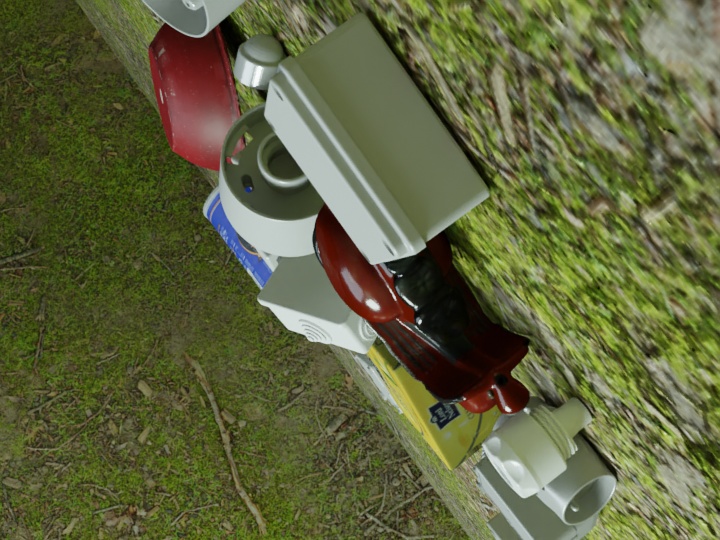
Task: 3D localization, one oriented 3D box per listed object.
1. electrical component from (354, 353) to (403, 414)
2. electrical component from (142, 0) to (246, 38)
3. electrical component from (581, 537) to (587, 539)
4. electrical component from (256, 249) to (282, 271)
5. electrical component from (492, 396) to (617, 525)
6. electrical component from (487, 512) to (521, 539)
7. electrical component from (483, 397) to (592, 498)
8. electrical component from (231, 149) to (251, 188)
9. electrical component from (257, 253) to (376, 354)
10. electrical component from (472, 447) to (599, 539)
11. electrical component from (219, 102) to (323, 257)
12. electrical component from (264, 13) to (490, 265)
[{"bbox_3d":[0.043,0.103,1.121,0.061,0.061,0.096,55,174,-10],"label":"electrical component"},{"bbox_3d":[-0.114,-0.195,0.667,0.099,0.064,0.099,53,174,9],"label":"electrical component"},{"bbox_3d":[0.180,0.260,0.978,0.045,0.055,0.045,53,174,9],"label":"electrical component"},{"bbox_3d":[-0.071,-0.051,1.033,0.075,0.083,0.047,51,173,23],"label":"electrical component"},{"bbox_3d":[0.120,0.112,0.687,0.077,0.043,0.079,48,171,42],"label":"electrical component"},{"bbox_3d":[0.194,0.304,1.105,0.108,0.056,0.108,46,170,51],"label":"electrical component"},{"bbox_3d":[0.107,0.100,0.629,0.043,0.062,0.043,52,174,8],"label":"electrical component"},{"bbox_3d":[-0.052,-0.074,0.854,0.076,0.066,0.047,56,174,-18],"label":"electrical component"},{"bbox_3d":[-0.016,0.010,0.831,0.100,0.099,0.048,15,154,37],"label":"electrical component"},{"bbox_3d":[0.129,0.160,0.796,0.096,0.061,0.061,51,173,24],"label":"electrical component"},{"bbox_3d":[-0.049,-0.066,0.744,0.099,0.099,0.064,53,168,12],"label":"electrical component"},{"bbox_3d":[0.005,-0.061,0.547,0.108,0.056,0.109,54,174,-3],"label":"electrical component"}]
